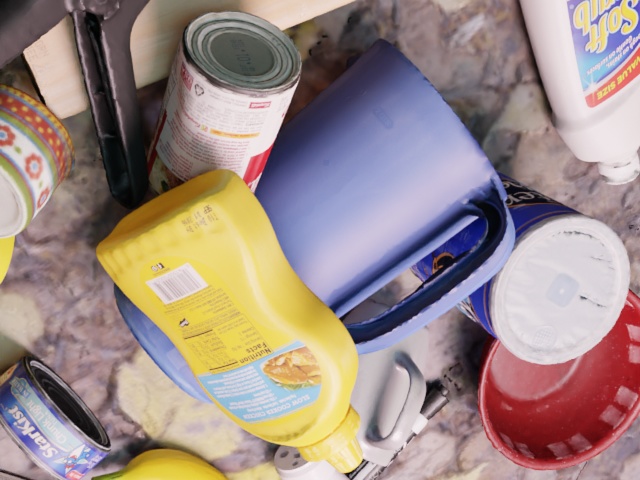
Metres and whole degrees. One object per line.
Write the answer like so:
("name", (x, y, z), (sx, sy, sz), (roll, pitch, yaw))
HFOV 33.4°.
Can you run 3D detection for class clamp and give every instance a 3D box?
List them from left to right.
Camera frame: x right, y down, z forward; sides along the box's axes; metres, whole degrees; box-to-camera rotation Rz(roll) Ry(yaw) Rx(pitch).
("clamp", (-0.117, -0.119, 0.545), (0.164, 0.036, 0.210), (27, 84, -55))

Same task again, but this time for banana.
("banana", (-0.080, 0.212, 0.795), (0.070, 0.037, 0.197), (-35, 117, 12))

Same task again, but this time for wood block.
("wood block", (-0.084, -0.156, 0.633), (0.206, 0.091, 0.090), (-24, 115, -12))

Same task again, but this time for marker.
("marker", (0.057, 0.160, 0.836), (0.121, 0.020, 0.020), (-47, 117, -1))

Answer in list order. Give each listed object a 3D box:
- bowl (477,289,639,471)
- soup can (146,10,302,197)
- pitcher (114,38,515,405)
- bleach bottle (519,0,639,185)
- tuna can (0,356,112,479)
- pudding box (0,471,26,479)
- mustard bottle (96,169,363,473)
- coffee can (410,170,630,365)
("bowl", (0.185, 0.098, 0.843), (0.162, 0.055, 0.162), (-7, 110, -19))
("soup can", (-0.056, -0.069, 0.599), (0.068, 0.068, 0.102), (2, 140, -22))
("pitcher", (-0.004, 0.001, 0.685), (0.243, 0.149, 0.145), (-39, 104, 2))
("bleach bottle", (0.198, -0.157, 0.759), (0.102, 0.068, 0.251), (-26, 118, -11))
("tuna can", (-0.176, 0.117, 0.695), (0.033, 0.086, 0.086), (-42, 117, -5))
("pudding box", (-0.203, 0.219, 0.746), (0.113, 0.039, 0.090), (27, 96, -28))
("mustard bottle", (-0.034, 0.057, 0.597), (0.096, 0.058, 0.191), (-23, 111, 33))
("coffee can", (0.132, 0.012, 0.746), (0.102, 0.140, 0.103), (-7, 110, -19))
